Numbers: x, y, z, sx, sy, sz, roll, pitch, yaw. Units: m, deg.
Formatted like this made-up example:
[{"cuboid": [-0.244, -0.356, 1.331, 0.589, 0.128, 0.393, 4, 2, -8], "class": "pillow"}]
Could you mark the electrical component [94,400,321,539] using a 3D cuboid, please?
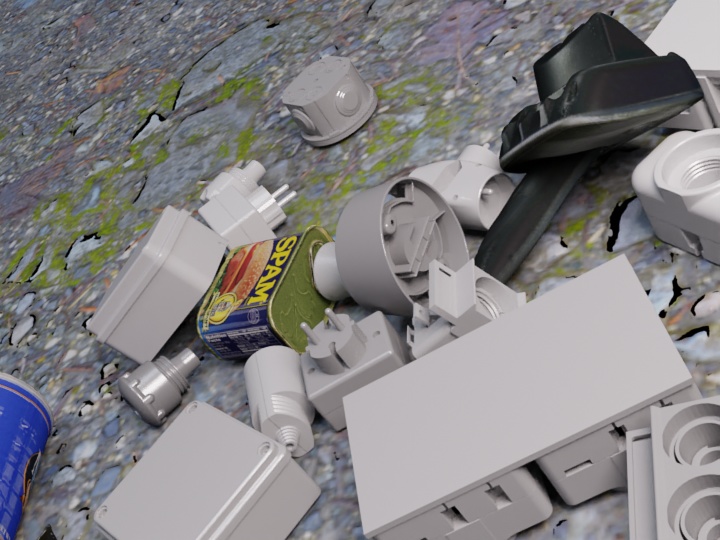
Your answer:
[{"cuboid": [-0.100, 0.152, 0.694, 0.109, 0.056, 0.108, 17, 60, 50], "class": "electrical component"}]

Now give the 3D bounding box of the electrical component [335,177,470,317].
[{"cuboid": [0.032, -0.014, 0.740, 0.064, 0.099, 0.099, -6, 44, 46], "class": "electrical component"}]

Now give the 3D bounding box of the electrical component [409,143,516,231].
[{"cuboid": [0.083, -0.066, 0.803, 0.077, 0.043, 0.079, 10, 56, 47], "class": "electrical component"}]

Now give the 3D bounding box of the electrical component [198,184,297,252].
[{"cuboid": [-0.089, -0.047, 0.929, 0.077, 0.047, 0.066, -38, 34, -6], "class": "electrical component"}]

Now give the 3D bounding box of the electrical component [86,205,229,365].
[{"cuboid": [-0.165, 0.013, 0.872, 0.113, 0.057, 0.078, -48, 16, 30], "class": "electrical component"}]

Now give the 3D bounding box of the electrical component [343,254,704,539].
[{"cuboid": [0.091, 0.084, 0.602, 0.186, 0.060, 0.105, -28, 35, 12], "class": "electrical component"}]

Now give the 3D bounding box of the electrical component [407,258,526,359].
[{"cuboid": [0.067, 0.035, 0.675, 0.064, 0.081, 0.042, -43, 27, 34], "class": "electrical component"}]

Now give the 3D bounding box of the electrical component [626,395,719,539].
[{"cuboid": [0.166, 0.123, 0.487, 0.079, 0.063, 0.121, -17, 38, 26], "class": "electrical component"}]

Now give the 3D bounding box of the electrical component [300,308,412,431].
[{"cuboid": [-0.010, 0.055, 0.711, 0.066, 0.076, 0.047, -30, 35, 10], "class": "electrical component"}]

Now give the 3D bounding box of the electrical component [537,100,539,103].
[{"cuboid": [0.143, -0.109, 0.805, 0.044, 0.044, 0.065, 20, 68, 51], "class": "electrical component"}]

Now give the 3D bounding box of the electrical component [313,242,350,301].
[{"cuboid": [0.000, 0.000, 0.796, 0.055, 0.045, 0.045, -3, 46, 39], "class": "electrical component"}]

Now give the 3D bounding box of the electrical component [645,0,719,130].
[{"cuboid": [0.268, -0.136, 0.706, 0.150, 0.061, 0.089, 14, 59, 49], "class": "electrical component"}]

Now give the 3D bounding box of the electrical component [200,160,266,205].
[{"cuboid": [-0.112, -0.074, 0.985, 0.043, 0.043, 0.062, 16, 59, 50], "class": "electrical component"}]

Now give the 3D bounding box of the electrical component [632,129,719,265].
[{"cuboid": [0.214, -0.045, 0.647, 0.054, 0.059, 0.095, -43, 34, -9], "class": "electrical component"}]

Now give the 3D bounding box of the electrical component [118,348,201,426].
[{"cuboid": [-0.152, 0.086, 0.830, 0.062, 0.048, 0.048, -41, 34, -20], "class": "electrical component"}]

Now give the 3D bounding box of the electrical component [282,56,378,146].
[{"cuboid": [-0.028, -0.158, 1.003, 0.080, 0.051, 0.080, -24, 36, 18], "class": "electrical component"}]

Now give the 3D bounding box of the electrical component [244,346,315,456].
[{"cuboid": [-0.054, 0.093, 0.734, 0.043, 0.043, 0.081, -31, 34, 8], "class": "electrical component"}]
